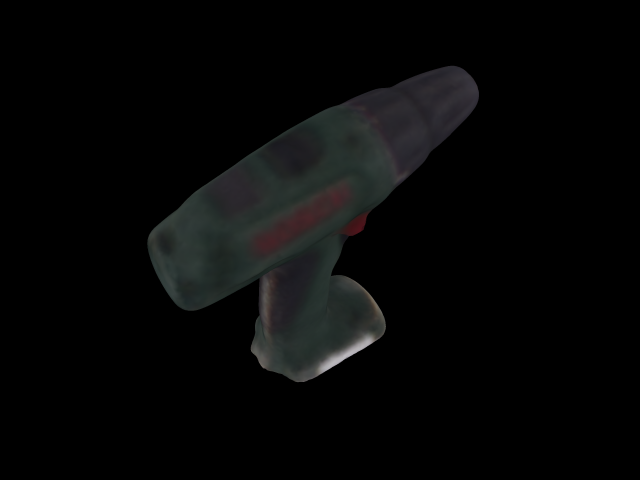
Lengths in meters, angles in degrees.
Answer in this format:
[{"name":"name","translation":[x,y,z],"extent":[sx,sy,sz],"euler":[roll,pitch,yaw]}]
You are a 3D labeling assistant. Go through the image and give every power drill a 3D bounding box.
[{"name":"power drill","translation":[0.004,0.001,0.400],"extent":[0.230,0.208,0.075],"euler":[-27,53,-22]}]
